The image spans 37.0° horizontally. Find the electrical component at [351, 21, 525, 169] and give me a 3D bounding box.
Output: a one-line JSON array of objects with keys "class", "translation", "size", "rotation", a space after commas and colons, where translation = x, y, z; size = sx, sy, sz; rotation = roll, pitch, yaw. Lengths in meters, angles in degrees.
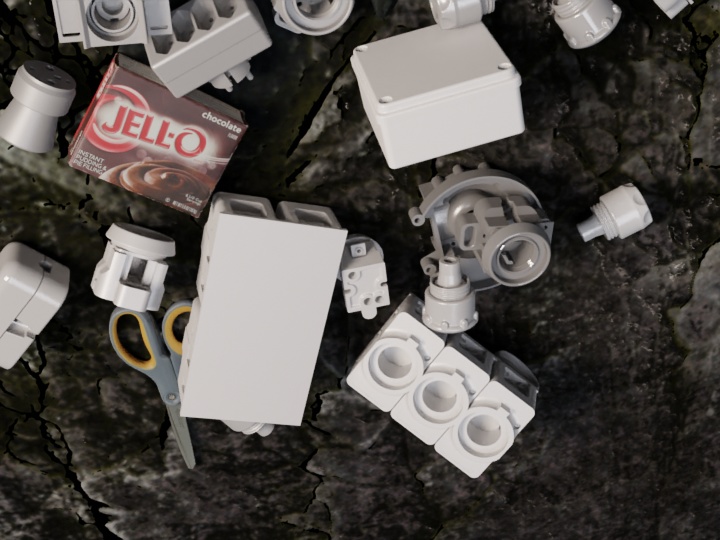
[{"class": "electrical component", "translation": [0.058, -0.138, 0.821], "size": [0.109, 0.108, 0.056], "rotation": [-16, 127, -2]}]

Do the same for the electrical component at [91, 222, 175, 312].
[{"class": "electrical component", "translation": [-0.185, -0.004, 0.879], "size": [0.058, 0.078, 0.057], "rotation": [16, 97, -22]}]

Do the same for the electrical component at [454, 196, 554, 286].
[{"class": "electrical component", "translation": [0.123, -0.023, 0.882], "size": [0.078, 0.057, 0.058], "rotation": [-4, 124, -10]}]

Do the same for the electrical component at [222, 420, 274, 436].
[{"class": "electrical component", "translation": [-0.105, 0.132, 1.003], "size": [0.043, 0.043, 0.062], "rotation": [-35, 125, 11]}]

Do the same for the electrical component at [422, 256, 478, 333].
[{"class": "electrical component", "translation": [0.076, 0.019, 0.909], "size": [0.048, 0.048, 0.062], "rotation": [-7, 117, -8]}]

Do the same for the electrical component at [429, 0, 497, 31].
[{"class": "electrical component", "translation": [0.085, -0.210, 0.819], "size": [0.062, 0.043, 0.043], "rotation": [-16, 125, -3]}]

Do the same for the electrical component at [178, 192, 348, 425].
[{"class": "electrical component", "translation": [-0.088, 0.034, 0.917], "size": [0.105, 0.060, 0.186], "rotation": [7, 112, -17]}]

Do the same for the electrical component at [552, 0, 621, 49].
[{"class": "electrical component", "translation": [0.170, -0.208, 0.840], "size": [0.048, 0.048, 0.062], "rotation": [-38, 116, 13]}]

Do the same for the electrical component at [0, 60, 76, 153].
[{"class": "electrical component", "translation": [-0.241, -0.122, 0.803], "size": [0.045, 0.045, 0.055], "rotation": [20, 116, -24]}]

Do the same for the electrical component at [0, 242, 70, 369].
[{"class": "electrical component", "translation": [-0.291, 0.027, 0.885], "size": [0.059, 0.053, 0.095], "rotation": [32, 111, -28]}]

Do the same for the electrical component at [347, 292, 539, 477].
[{"class": "electrical component", "translation": [0.075, 0.106, 0.978], "size": [0.150, 0.061, 0.089], "rotation": [37, 111, -2]}]

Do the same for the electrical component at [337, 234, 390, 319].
[{"class": "electrical component", "translation": [0.000, 0.000, 0.931], "size": [0.048, 0.055, 0.066], "rotation": [-12, 125, -5]}]

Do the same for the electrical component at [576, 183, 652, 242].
[{"class": "electrical component", "translation": [0.225, -0.047, 0.959], "size": [0.062, 0.043, 0.043], "rotation": [-28, 124, 8]}]

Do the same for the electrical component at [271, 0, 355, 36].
[{"class": "electrical component", "translation": [-0.035, -0.206, 0.786], "size": [0.058, 0.057, 0.078], "rotation": [19, 117, -23]}]

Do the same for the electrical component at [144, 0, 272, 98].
[{"class": "electrical component", "translation": [-0.106, -0.162, 0.805], "size": [0.083, 0.047, 0.075], "rotation": [-28, 143, 7]}]

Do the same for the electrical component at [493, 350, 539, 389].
[{"class": "electrical component", "translation": [0.134, 0.114, 1.033], "size": [0.078, 0.058, 0.057], "rotation": [39, 108, -5]}]

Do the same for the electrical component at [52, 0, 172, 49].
[{"class": "electrical component", "translation": [-0.176, -0.223, 0.739], "size": [0.079, 0.063, 0.121], "rotation": [-7, 124, -8]}]

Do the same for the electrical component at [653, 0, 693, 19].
[{"class": "electrical component", "translation": [0.237, -0.240, 0.825], "size": [0.078, 0.058, 0.057], "rotation": [36, 112, -30]}]
